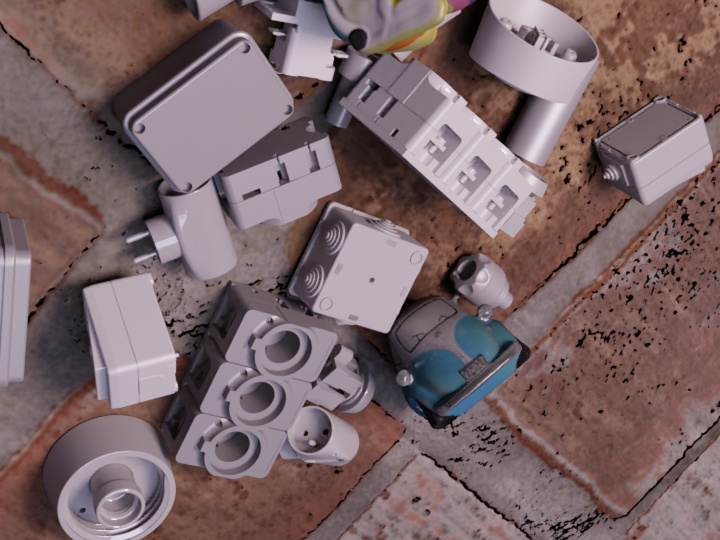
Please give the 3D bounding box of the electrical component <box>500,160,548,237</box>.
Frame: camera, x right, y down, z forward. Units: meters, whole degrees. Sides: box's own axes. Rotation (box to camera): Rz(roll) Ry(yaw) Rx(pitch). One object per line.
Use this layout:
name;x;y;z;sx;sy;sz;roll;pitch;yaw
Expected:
electrical component;0.132;-0.068;0.951;0.066;0.048;0.055;30;108;-34

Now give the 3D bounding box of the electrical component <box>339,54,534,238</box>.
electrical component;0.067;-0.101;0.855;0.061;0.089;0.150;-49;139;5

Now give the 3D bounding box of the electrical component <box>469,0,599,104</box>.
electrical component;0.139;-0.178;0.867;0.099;0.099;0.064;13;115;-31

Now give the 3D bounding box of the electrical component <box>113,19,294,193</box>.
electrical component;-0.115;-0.120;0.796;0.113;0.057;0.078;-38;125;-3

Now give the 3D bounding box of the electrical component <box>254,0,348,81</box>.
electrical component;-0.039;-0.178;0.812;0.081;0.042;0.063;4;115;-27

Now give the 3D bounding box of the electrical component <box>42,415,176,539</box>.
electrical component;-0.208;0.184;0.908;0.108;0.060;0.108;-11;120;-20

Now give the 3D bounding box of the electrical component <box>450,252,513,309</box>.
electrical component;0.116;0.015;0.987;0.062;0.043;0.043;36;96;-36

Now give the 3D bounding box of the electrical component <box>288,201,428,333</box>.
electrical component;0.000;0.000;0.919;0.100;0.048;0.099;19;103;-34

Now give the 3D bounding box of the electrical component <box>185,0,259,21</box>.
electrical component;-0.098;-0.207;0.766;0.055;0.045;0.045;-23;123;-14

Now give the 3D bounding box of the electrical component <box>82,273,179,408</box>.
electrical component;-0.184;0.050;0.835;0.061;0.096;0.061;-14;150;-19

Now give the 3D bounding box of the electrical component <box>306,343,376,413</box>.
electrical component;-0.020;0.099;0.963;0.055;0.048;0.066;33;116;-34

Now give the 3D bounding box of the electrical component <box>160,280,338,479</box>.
electrical component;-0.095;0.097;0.917;0.089;0.061;0.150;18;106;-32

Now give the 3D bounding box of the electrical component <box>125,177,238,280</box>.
electrical component;-0.143;-0.029;0.839;0.079;0.043;0.077;-22;123;-13

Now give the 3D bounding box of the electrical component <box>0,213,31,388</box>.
electrical component;-0.274;0.022;0.781;0.057;0.078;0.113;1;115;-23

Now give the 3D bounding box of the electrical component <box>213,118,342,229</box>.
electrical component;-0.066;-0.073;0.848;0.089;0.050;0.055;-23;123;-13

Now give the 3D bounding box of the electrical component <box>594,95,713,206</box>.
electrical component;0.265;-0.103;0.985;0.096;0.061;0.061;-34;125;-6

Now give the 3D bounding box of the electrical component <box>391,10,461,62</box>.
electrical component;0.041;-0.195;0.843;0.065;0.044;0.044;-44;126;7

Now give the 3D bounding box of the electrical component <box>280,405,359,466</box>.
electrical component;-0.050;0.151;0.971;0.079;0.043;0.077;-6;161;16
